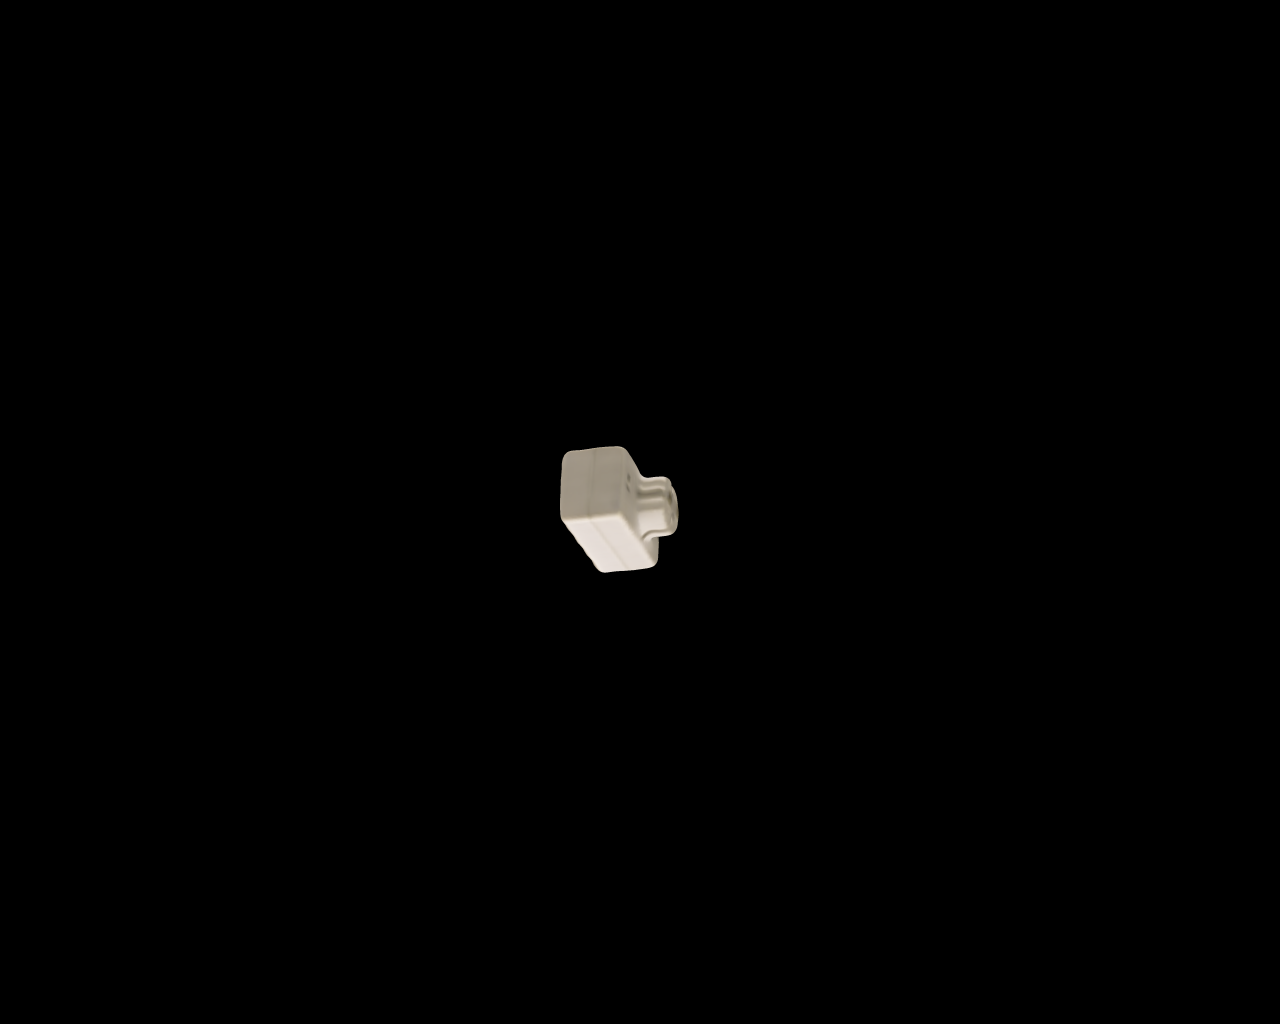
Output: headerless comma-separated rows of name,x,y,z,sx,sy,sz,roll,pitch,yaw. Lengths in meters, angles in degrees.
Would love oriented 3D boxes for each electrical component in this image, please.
electrical component,0.001,-0.003,0.650,0.076,0.047,0.083,-7,-27,14
